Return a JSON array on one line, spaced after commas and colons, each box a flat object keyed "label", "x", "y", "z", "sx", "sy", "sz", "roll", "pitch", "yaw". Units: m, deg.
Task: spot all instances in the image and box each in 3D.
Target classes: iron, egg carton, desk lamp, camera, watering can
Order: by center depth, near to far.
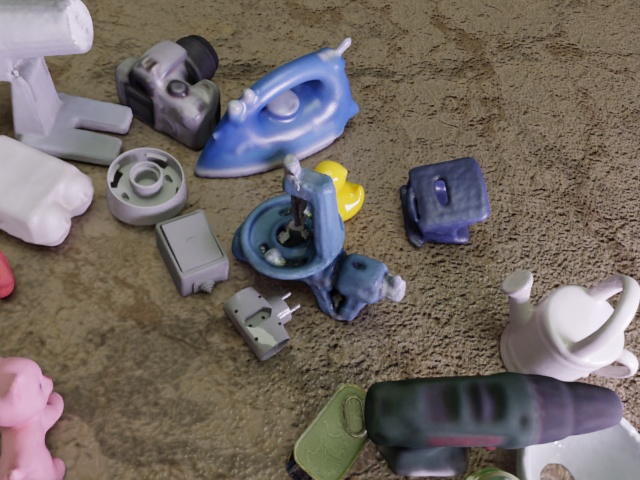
[{"label": "watering can", "x": 0.291, "y": 0.102, "z": 0.668, "sx": 0.173, "sy": 0.194, "sz": 0.101, "roll": 14, "pitch": 59, "yaw": -5}, {"label": "egg carton", "x": -0.353, "y": -0.057, "z": 0.676, "sx": 0.150, "sy": 0.069, "sz": 0.107, "roll": 23, "pitch": 58, "yaw": 0}, {"label": "desk lamp", "x": -0.342, "y": -0.205, "z": 0.678, "sx": 0.203, "sy": 0.213, "sz": 0.118, "roll": 9, "pitch": 59, "yaw": -8}, {"label": "iron", "x": -0.058, "y": -0.182, "z": 0.775, "sx": 0.259, "sy": 0.141, "sz": 0.118, "roll": -34, "pitch": 73, "yaw": -27}, {"label": "camera", "x": -0.188, "y": -0.223, "z": 0.791, "sx": 0.143, "sy": 0.101, "sz": 0.137, "roll": 32, "pitch": 59, "yaw": 6}]

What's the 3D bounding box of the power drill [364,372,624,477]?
[{"label": "power drill", "x": 0.147, "y": 0.185, "z": 0.577, "sx": 0.230, "sy": 0.208, "sz": 0.075, "roll": 3, "pitch": 60, "yaw": -11}]

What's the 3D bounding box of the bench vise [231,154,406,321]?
[{"label": "bench vise", "x": 0.007, "y": -0.008, "z": 0.647, "sx": 0.207, "sy": 0.219, "sz": 0.121, "roll": 11, "pitch": 59, "yaw": -7}]

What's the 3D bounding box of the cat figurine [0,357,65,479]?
[{"label": "cat figurine", "x": -0.285, "y": 0.167, "z": 0.538, "sx": 0.067, "sy": 0.117, "sz": 0.127, "roll": -8, "pitch": 63, "yaw": -17}]

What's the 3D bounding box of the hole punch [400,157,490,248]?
[{"label": "hole punch", "x": 0.168, "y": -0.054, "z": 0.786, "sx": 0.101, "sy": 0.091, "sz": 0.108, "roll": 1, "pitch": 61, "yaw": -12}]

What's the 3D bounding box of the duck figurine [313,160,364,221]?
[{"label": "duck figurine", "x": 0.012, "y": -0.070, "z": 0.761, "sx": 0.105, "sy": 0.086, "sz": 0.077, "roll": 1, "pitch": 61, "yaw": -13}]

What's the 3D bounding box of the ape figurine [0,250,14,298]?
[{"label": "ape figurine", "x": -0.370, "y": 0.030, "z": 0.610, "sx": 0.078, "sy": 0.092, "sz": 0.076, "roll": 17, "pitch": 59, "yaw": -3}]

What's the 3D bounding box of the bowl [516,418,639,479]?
[{"label": "bowl", "x": 0.287, "y": 0.268, "z": 0.642, "sx": 0.167, "sy": 0.074, "sz": 0.167, "roll": 6, "pitch": 60, "yaw": -10}]
